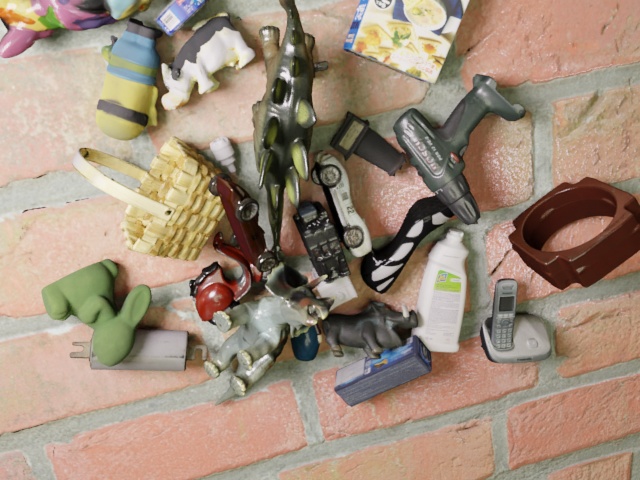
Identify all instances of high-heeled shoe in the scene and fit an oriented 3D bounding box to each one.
[{"bbox_3d":[0.190,0.009,1.029,0.249,0.086,0.145,-21,115,3],"label":"high-heeled shoe"}]

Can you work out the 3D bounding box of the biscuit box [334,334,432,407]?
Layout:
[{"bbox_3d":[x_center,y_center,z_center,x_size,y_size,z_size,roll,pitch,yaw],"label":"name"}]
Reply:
[{"bbox_3d":[0.127,0.266,1.090,0.203,0.059,0.062,-30,114,24],"label":"biscuit box"}]

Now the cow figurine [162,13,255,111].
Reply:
[{"bbox_3d":[-0.194,-0.280,0.848,0.167,0.068,0.098,-34,108,-1],"label":"cow figurine"}]

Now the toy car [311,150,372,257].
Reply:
[{"bbox_3d":[0.038,-0.065,0.958,0.056,0.073,0.201,-23,103,-10],"label":"toy car"}]

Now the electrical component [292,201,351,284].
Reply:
[{"bbox_3d":[-0.002,-0.003,0.966,0.058,0.115,0.134,-24,113,-7],"label":"electrical component"}]

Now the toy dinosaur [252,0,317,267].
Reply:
[{"bbox_3d":[-0.061,-0.158,0.849,0.105,0.199,0.470,1,134,-3],"label":"toy dinosaur"}]

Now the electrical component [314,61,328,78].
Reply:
[{"bbox_3d":[-0.034,-0.299,0.897,0.094,0.021,0.063,-12,112,-6],"label":"electrical component"}]

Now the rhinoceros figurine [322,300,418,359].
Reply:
[{"bbox_3d":[0.099,0.177,1.066,0.190,0.112,0.073,-6,154,6],"label":"rhinoceros figurine"}]

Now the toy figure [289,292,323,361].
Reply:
[{"bbox_3d":[-0.029,0.161,1.056,0.064,0.058,0.154,-2,106,-16],"label":"toy figure"}]

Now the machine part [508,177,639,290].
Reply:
[{"bbox_3d":[0.480,-0.014,1.009,0.201,0.201,0.087,-37,116,4],"label":"machine part"}]

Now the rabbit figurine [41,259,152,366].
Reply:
[{"bbox_3d":[-0.376,0.131,0.938,0.159,0.121,0.170,-30,91,-32],"label":"rabbit figurine"}]

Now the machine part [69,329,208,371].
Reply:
[{"bbox_3d":[-0.334,0.203,1.001,0.243,0.079,0.079,3,110,-12],"label":"machine part"}]

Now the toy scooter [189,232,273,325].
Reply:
[{"bbox_3d":[-0.173,0.063,0.980,0.184,0.075,0.135,-41,113,2],"label":"toy scooter"}]

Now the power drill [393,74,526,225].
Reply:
[{"bbox_3d":[0.259,-0.170,0.950,0.207,0.086,0.232,-44,90,7],"label":"power drill"}]

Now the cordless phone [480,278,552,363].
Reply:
[{"bbox_3d":[0.416,0.163,1.131,0.147,0.089,0.184,-2,107,-10],"label":"cordless phone"}]

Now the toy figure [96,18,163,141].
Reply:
[{"bbox_3d":[-0.297,-0.243,0.829,0.082,0.089,0.180,27,111,16],"label":"toy figure"}]

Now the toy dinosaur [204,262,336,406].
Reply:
[{"bbox_3d":[-0.105,0.176,0.995,0.192,0.404,0.131,-30,74,-35],"label":"toy dinosaur"}]

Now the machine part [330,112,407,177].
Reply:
[{"bbox_3d":[0.090,-0.165,0.965,0.139,0.039,0.084,27,95,-17],"label":"machine part"}]

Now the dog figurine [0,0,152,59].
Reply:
[{"bbox_3d":[-0.359,-0.332,0.743,0.219,0.192,0.108,-31,121,-15],"label":"dog figurine"}]

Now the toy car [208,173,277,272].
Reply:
[{"bbox_3d":[-0.118,-0.027,0.855,0.053,0.089,0.201,-34,145,-18],"label":"toy car"}]
